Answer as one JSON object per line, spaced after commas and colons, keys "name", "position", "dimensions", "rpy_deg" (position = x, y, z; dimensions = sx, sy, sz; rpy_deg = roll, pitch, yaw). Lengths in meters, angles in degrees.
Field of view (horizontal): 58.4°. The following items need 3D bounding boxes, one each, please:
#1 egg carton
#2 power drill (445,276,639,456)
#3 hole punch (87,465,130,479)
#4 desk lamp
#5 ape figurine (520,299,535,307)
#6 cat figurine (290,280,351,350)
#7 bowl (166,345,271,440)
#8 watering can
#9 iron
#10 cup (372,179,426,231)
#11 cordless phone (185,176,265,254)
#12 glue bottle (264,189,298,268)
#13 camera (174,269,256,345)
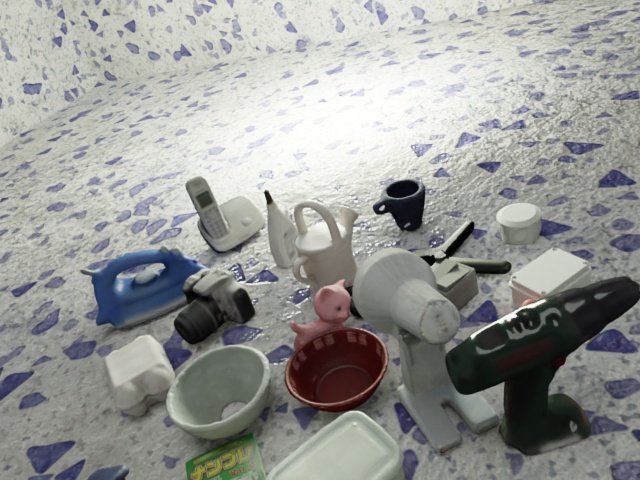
{"name": "egg carton", "position": [-0.311, 0.232, 0.990], "dimensions": [0.107, 0.069, 0.149], "rpy_deg": [-29, 34, -18]}
{"name": "power drill", "position": [0.270, 0.156, 0.689], "dimensions": [0.229, 0.209, 0.075], "rpy_deg": [-18, 32, -1]}
{"name": "hole punch", "position": [-0.303, 0.360, 0.767], "dimensions": [0.100, 0.091, 0.109], "rpy_deg": [0, 36, 27]}
{"name": "desk lamp", "position": [0.141, 0.135, 0.780], "dimensions": [0.118, 0.214, 0.202], "rpy_deg": [-24, 32, -10]}
{"name": "ape figurine", "position": [0.305, 0.126, 0.829], "dimensions": [0.077, 0.092, 0.076], "rpy_deg": [-3, 35, 23]}
{"name": "cat figurine", "position": [0.006, 0.126, 0.951], "dimensions": [0.128, 0.118, 0.067], "rpy_deg": [-29, 34, -18]}
{"name": "bowl", "position": [-0.145, 0.246, 0.882], "dimensions": [0.167, 0.075, 0.167], "rpy_deg": [-13, 32, 8]}
{"name": "watering can", "position": [0.008, 0.003, 1.067], "dimensions": [0.100, 0.194, 0.173], "rpy_deg": [-2, 35, 23]}
{"name": "iron", "position": [-0.352, 0.075, 1.184], "dimensions": [0.258, 0.142, 0.118], "rpy_deg": [-22, 32, -7]}
{"name": "cup", "position": [0.168, -0.061, 1.182], "dimensions": [0.118, 0.095, 0.091], "rpy_deg": [-26, 33, -14]}
{"name": "cordless phone", "position": [-0.220, -0.076, 1.311], "dimensions": [0.148, 0.185, 0.093], "rpy_deg": [-35, 36, -26]}
{"name": "glue bottle", "position": [-0.084, -0.030, 1.184], "dimensions": [0.037, 0.173, 0.078], "rpy_deg": [5, 39, 33]}
{"name": "camera", "position": [-0.220, 0.122, 1.086], "dimensions": [0.142, 0.101, 0.137], "rpy_deg": [15, 44, 41]}
